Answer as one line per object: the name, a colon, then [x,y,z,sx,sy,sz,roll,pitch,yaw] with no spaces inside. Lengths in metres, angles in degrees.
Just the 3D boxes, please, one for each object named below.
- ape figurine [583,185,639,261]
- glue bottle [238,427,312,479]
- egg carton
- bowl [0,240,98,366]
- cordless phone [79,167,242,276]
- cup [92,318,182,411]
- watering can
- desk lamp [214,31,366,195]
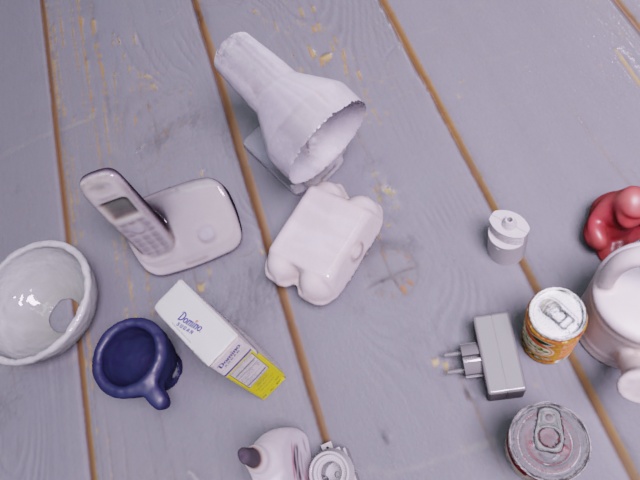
ape figurine: [0.327,-0.026,0.616,0.077,0.092,0.076,-3,66,13]
glue bottle: [-0.045,0.218,0.558,0.037,0.173,0.078,-16,63,8]
egg carton: [0.006,0.003,0.700,0.107,0.069,0.150,25,75,23]
bowl: [-0.357,0.088,0.754,0.167,0.075,0.167,-6,65,12]
cordless phone: [-0.190,-0.038,0.704,0.147,0.185,0.094,-22,63,5]
cup: [-0.195,0.155,0.670,0.092,0.095,0.117,-42,63,-6]
watering can: [0.303,0.060,0.526,0.100,0.194,0.173,-10,64,11]
desk lamp: [-0.037,-0.142,0.695,0.118,0.214,0.202,-44,63,-7]
